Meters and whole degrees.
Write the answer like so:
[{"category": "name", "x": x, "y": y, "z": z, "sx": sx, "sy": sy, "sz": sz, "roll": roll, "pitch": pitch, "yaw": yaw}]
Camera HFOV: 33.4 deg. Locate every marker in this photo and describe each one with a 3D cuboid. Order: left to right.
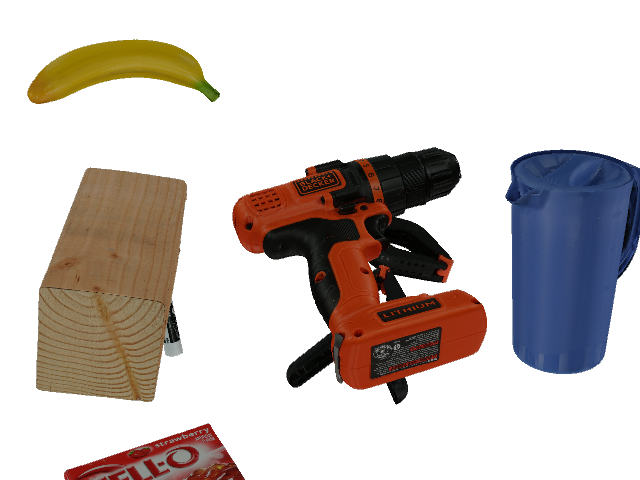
[{"category": "marker", "x": -0.164, "y": 0.062, "z": 1.113, "sx": 0.020, "sy": 0.121, "sz": 0.020, "roll": -8, "pitch": 16, "yaw": 2}]

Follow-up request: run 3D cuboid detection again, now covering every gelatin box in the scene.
[{"category": "gelatin box", "x": -0.088, "y": 0.142, "z": 0.585, "sx": 0.089, "sy": 0.030, "sz": 0.073, "roll": -15, "pitch": 28, "yaw": -20}]

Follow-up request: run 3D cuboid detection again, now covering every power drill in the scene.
[{"category": "power drill", "x": 0.046, "y": 0.010, "z": 0.774, "sx": 0.184, "sy": 0.057, "sz": 0.188, "roll": -17, "pitch": 44, "yaw": -12}]

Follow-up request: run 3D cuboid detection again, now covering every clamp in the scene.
[{"category": "clamp", "x": 0.054, "y": -0.005, "z": 1.257, "sx": 0.210, "sy": 0.036, "sz": 0.164, "roll": 32, "pitch": 39, "yaw": 23}, {"category": "clamp", "x": 0.053, "y": 0.095, "z": 1.070, "sx": 0.120, "sy": 0.039, "sz": 0.171, "roll": 18, "pitch": 51, "yaw": 20}]

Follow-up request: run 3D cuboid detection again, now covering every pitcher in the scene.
[{"category": "pitcher", "x": 0.289, "y": 0.023, "z": 1.225, "sx": 0.149, "sy": 0.243, "sz": 0.144, "roll": 6, "pitch": 26, "yaw": 16}]

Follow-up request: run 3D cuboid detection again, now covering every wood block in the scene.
[{"category": "wood block", "x": -0.163, "y": 0.028, "z": 0.858, "sx": 0.090, "sy": 0.091, "sz": 0.206, "roll": 7, "pitch": 27, "yaw": -6}]

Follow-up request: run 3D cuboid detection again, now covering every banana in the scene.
[{"category": "banana", "x": -0.195, "y": -0.167, "z": 1.047, "sx": 0.197, "sy": 0.070, "sz": 0.037, "roll": -7, "pitch": -39, "yaw": -31}]
